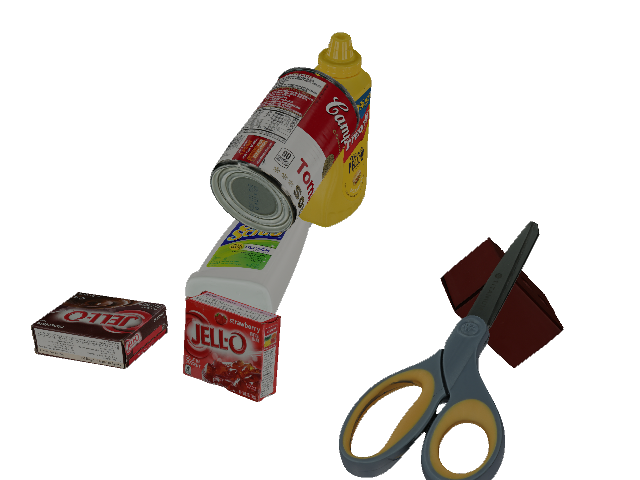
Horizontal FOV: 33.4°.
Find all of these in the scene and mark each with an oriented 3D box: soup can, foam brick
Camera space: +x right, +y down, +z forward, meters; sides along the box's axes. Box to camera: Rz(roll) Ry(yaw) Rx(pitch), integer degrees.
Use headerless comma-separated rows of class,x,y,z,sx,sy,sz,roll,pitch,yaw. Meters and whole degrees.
soup can,-0.025,-0.064,0.748,0.068,0.102,0.068,22,-34,16
foam brick,0.140,0.049,0.824,0.078,0.051,0.053,43,15,-24

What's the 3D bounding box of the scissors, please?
scissors,0.094,0.066,0.596,0.201,0.016,0.096,-40,48,-23

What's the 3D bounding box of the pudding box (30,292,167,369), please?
pudding box,-0.230,0.093,1.119,0.114,0.039,0.090,4,21,21

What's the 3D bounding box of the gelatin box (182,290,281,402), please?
gelatin box,-0.079,0.091,0.928,0.089,0.073,0.030,16,20,32

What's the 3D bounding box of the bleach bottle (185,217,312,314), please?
bleach bottle,-0.071,0.001,1.248,0.103,0.068,0.250,4,34,12

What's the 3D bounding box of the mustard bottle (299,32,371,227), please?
mustard bottle,0.016,-0.114,1.045,0.058,0.192,0.096,20,41,22
